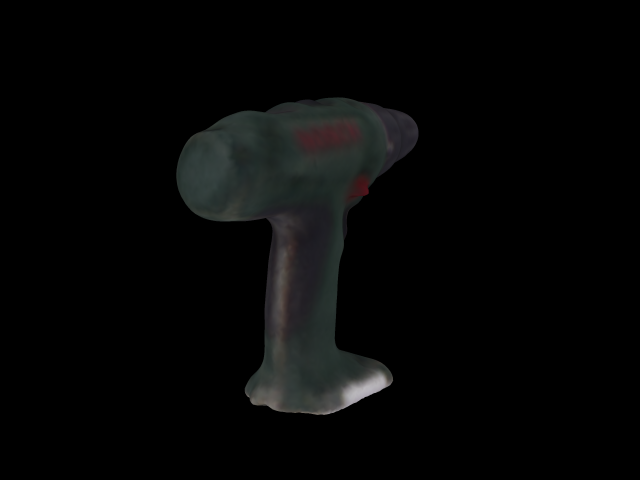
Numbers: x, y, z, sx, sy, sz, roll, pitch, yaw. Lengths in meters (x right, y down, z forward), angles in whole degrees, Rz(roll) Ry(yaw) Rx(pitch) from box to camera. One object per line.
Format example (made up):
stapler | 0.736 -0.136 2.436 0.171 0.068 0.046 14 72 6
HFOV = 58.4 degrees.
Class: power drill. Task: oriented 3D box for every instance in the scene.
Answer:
power drill | 0.004 0.001 0.400 0.075 0.208 0.230 2 3 36
